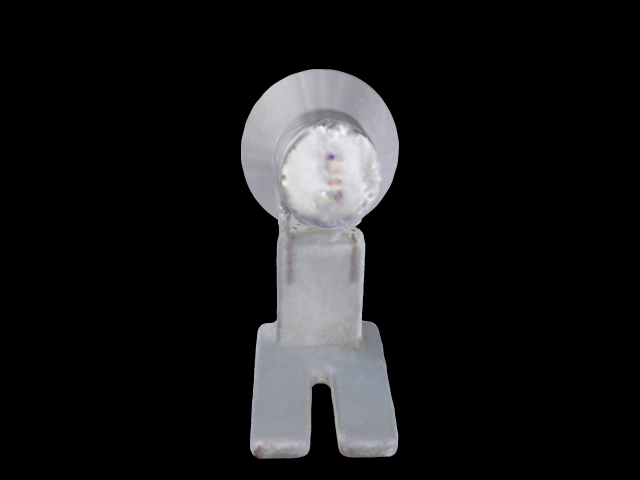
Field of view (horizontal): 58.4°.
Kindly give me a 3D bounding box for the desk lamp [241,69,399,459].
[{"bbox_3d":[0.004,0.001,0.400,0.118,0.214,0.203,-2,31,-3],"label":"desk lamp"}]
